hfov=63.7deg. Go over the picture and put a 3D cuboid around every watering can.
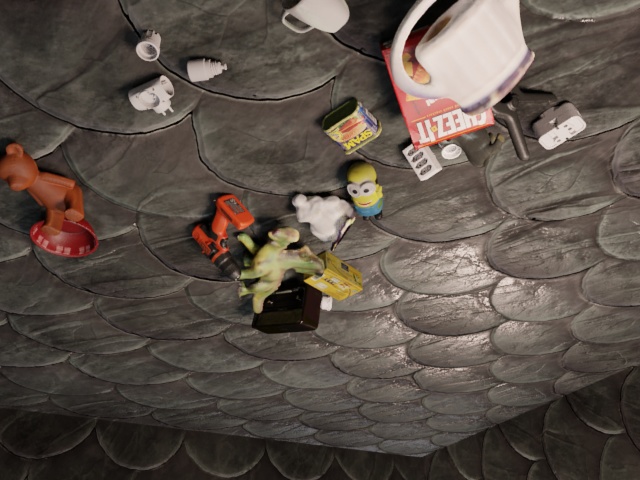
[{"bbox_3d":[0.278,-0.359,0.860,0.346,0.106,0.222,-44,112,9],"label":"watering can"}]

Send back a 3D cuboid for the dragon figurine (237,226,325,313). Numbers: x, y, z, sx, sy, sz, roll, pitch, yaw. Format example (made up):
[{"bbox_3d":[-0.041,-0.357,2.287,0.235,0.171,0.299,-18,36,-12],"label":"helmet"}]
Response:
[{"bbox_3d":[-0.108,0.091,1.444,0.243,0.125,0.400,0,141,7],"label":"dragon figurine"}]

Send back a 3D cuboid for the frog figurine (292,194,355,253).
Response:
[{"bbox_3d":[0.004,-0.067,1.323,0.160,0.125,0.134,36,148,8],"label":"frog figurine"}]
